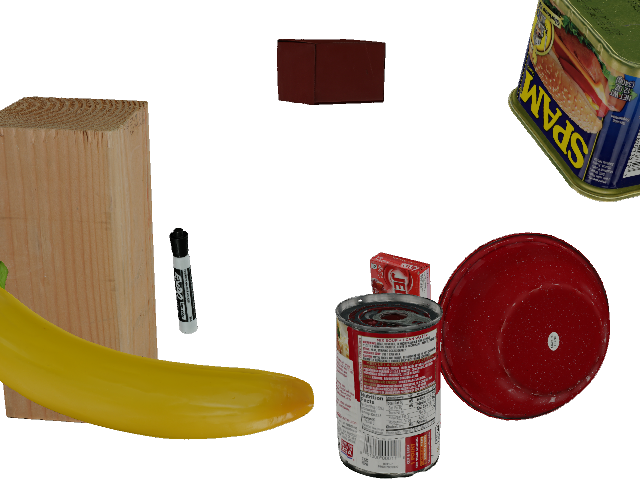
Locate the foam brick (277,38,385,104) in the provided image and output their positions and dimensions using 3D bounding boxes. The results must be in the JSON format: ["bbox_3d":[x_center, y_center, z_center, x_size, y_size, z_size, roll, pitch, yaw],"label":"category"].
[{"bbox_3d":[0.009,-0.141,0.892,0.078,0.051,0.053,-8,16,-37],"label":"foam brick"}]

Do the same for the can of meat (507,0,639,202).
[{"bbox_3d":[0.148,-0.086,0.562,0.057,0.084,0.102,-12,48,-17],"label":"can of meat"}]

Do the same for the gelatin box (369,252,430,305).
[{"bbox_3d":[0.101,0.065,1.350,0.073,0.089,0.030,15,33,33],"label":"gelatin box"}]

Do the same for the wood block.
[{"bbox_3d":[-0.168,0.013,0.732,0.091,0.206,0.090,3,20,5],"label":"wood block"}]

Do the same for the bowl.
[{"bbox_3d":[0.177,0.076,0.874,0.162,0.162,0.055,0,7,-15],"label":"bowl"}]

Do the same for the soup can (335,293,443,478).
[{"bbox_3d":[0.044,0.092,0.685,0.068,0.102,0.068,-1,15,0],"label":"soup can"}]

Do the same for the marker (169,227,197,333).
[{"bbox_3d":[-0.141,0.042,1.099,0.020,0.121,0.020,-2,30,1],"label":"marker"}]

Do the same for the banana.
[{"bbox_3d":[-0.103,0.059,0.521,0.198,0.069,0.037,21,-38,16],"label":"banana"}]
